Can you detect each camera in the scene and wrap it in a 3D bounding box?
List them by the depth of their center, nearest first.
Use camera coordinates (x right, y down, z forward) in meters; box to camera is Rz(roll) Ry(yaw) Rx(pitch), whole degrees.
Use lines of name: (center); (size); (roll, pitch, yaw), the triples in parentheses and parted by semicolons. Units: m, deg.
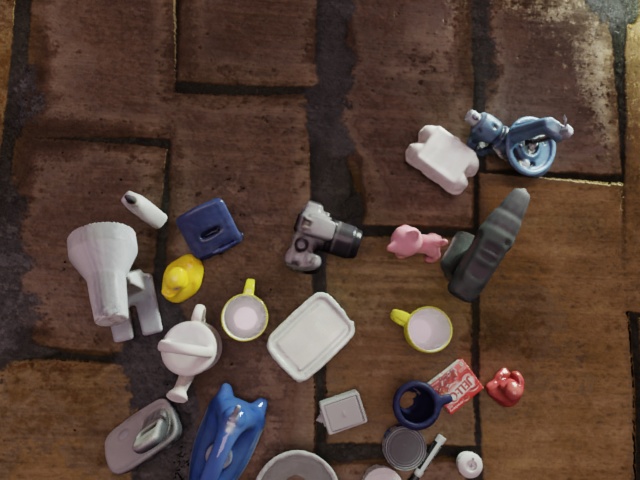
camera: (0.011, 0.004, 1.156); (0.137, 0.100, 0.143); (18, 81, -1)

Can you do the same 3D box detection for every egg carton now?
egg carton: (0.259, -0.171, 1.214); (0.150, 0.069, 0.107); (36, 81, 2)

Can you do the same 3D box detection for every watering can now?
watering can: (-0.241, 0.210, 1.063); (0.101, 0.194, 0.173); (-10, 82, -5)

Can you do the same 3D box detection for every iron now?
iron: (-0.189, 0.408, 1.064); (0.118, 0.141, 0.258); (21, 81, 0)

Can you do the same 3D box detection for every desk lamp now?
desk lamp: (-0.376, 0.083, 1.064); (0.118, 0.213, 0.203); (-14, 83, -5)

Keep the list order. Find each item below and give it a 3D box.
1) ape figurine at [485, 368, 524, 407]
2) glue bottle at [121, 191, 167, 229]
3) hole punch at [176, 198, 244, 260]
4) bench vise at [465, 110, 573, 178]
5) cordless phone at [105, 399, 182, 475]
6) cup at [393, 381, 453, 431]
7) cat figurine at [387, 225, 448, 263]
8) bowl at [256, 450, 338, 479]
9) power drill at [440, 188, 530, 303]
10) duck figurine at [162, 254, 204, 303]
ape figurine: (0.375, 0.297, 1.141); (0.078, 0.092, 0.076); (-6, 82, -4)
glue bottle: (-0.349, -0.065, 1.107); (0.078, 0.173, 0.037); (33, 81, 2)
hole punch: (-0.219, -0.020, 1.151); (0.109, 0.091, 0.101); (-28, 84, -7)
bench vise: (0.394, -0.200, 1.150); (0.207, 0.219, 0.121); (10, 81, -2)
cordless phone: (-0.332, 0.367, 1.039); (0.147, 0.185, 0.094); (-36, 85, -8)
cup: (0.194, 0.317, 1.125); (0.118, 0.095, 0.092); (-11, 82, -5)
cat figurine: (0.195, 0.004, 1.159); (0.128, 0.117, 0.067); (4, 81, -3)
bowl: (-0.045, 0.483, 1.096); (0.167, 0.074, 0.167); (1, 82, -3)
power drill: (0.311, 0.016, 1.119); (0.075, 0.208, 0.230); (29, 81, 1)
duck figurine: (-0.277, 0.074, 1.136); (0.077, 0.086, 0.105); (32, 81, 2)
